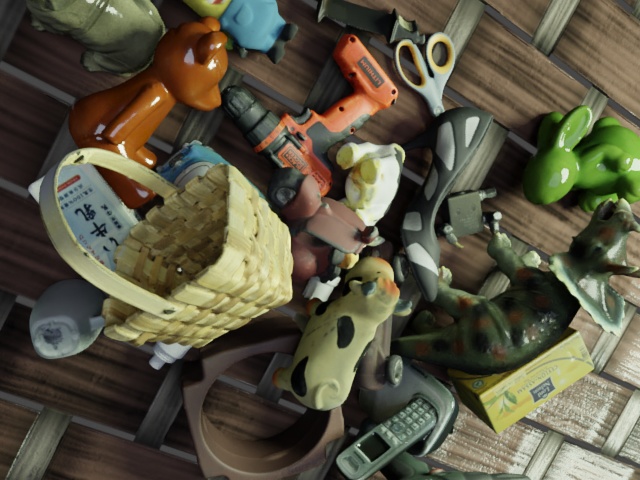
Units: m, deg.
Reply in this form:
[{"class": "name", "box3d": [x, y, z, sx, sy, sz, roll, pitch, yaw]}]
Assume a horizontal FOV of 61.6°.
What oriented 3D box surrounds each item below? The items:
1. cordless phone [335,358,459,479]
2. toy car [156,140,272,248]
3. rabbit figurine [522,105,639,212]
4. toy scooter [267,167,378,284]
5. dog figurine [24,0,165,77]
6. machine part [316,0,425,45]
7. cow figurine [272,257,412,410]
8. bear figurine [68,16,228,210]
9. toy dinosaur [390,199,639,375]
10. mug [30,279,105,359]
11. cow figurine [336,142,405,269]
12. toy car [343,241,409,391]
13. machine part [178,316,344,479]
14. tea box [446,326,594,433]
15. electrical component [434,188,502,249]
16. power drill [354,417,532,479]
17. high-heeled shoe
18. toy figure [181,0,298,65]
[{"class": "cordless phone", "box3d": [0.082, 0.246, 0.733, 0.184, 0.147, 0.088, -24, 123, -26]}, {"class": "toy car", "box3d": [-0.126, -0.043, 0.660, 0.109, 0.103, 0.161, -40, 109, -5]}, {"class": "rabbit figurine", "box3d": [0.368, -0.109, 0.762, 0.170, 0.121, 0.159, -14, 97, -14]}, {"class": "toy scooter", "box3d": [-0.001, -0.002, 0.661, 0.135, 0.183, 0.075, 21, 51, 8]}, {"class": "dog figurine", "box3d": [-0.231, -0.240, 0.548, 0.172, 0.191, 0.121, 20, 95, -19]}, {"class": "machine part", "box3d": [0.064, -0.280, 0.682, 0.139, 0.084, 0.039, 14, 129, -7]}, {"class": "cow figurine", "box3d": [0.029, 0.107, 0.637, 0.085, 0.127, 0.195, 32, 78, -22]}, {"class": "bear figurine", "box3d": [-0.169, -0.148, 0.594, 0.196, 0.120, 0.131, -32, 128, 0]}, {"class": "toy dinosaur", "box3d": [0.244, 0.106, 0.718, 0.405, 0.192, 0.131, -36, 125, 3]}, {"class": "mug", "box3d": [-0.291, 0.099, 0.641, 0.110, 0.107, 0.080, -2, 103, -12]}, {"class": "cow figurine", "box3d": [0.059, -0.045, 0.709, 0.098, 0.068, 0.167, -20, 132, -46]}, {"class": "toy car", "box3d": [0.069, 0.101, 0.726, 0.053, 0.089, 0.202, 10, 84, -58]}, {"class": "machine part", "box3d": [-0.078, 0.216, 0.731, 0.201, 0.087, 0.200, -13, 104, -13]}, {"class": "tea box", "box3d": [0.280, 0.182, 0.759, 0.170, 0.098, 0.068, -31, 105, -6]}, {"class": "electrical component", "box3d": [0.214, -0.031, 0.778, 0.102, 0.045, 0.078, -8, 104, -13]}, {"class": "power drill", "box3d": [0.147, 0.319, 0.746, 0.232, 0.207, 0.085, -12, 110, -9]}, {"class": "high-heeled shoe", "box3d": [0.178, -0.049, 0.719, 0.145, 0.086, 0.248, -12, 86, 19]}, {"class": "toy figure", "box3d": [-0.114, -0.282, 0.629, 0.180, 0.089, 0.082, 33, 74, -27]}]
